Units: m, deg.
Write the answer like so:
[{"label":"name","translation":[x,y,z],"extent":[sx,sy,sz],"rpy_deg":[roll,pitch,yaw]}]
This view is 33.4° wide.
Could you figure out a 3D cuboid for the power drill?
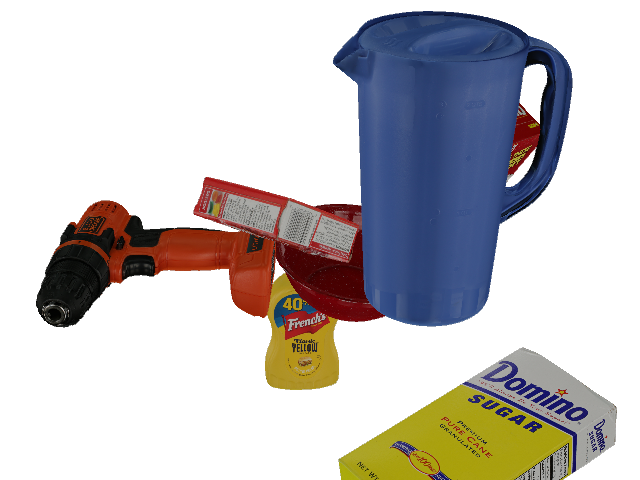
[{"label":"power drill","translation":[-0.134,0.022,0.909],"extent":[0.187,0.057,0.184],"rpy_deg":[5,28,1]}]

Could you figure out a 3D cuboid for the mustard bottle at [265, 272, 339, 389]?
[{"label":"mustard bottle","translation":[-0.022,0.096,1.373],"extent":[0.096,0.192,0.058],"rpy_deg":[-1,20,-7]}]

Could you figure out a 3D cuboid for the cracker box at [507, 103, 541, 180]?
[{"label":"cracker box","translation":[0.140,-0.060,1.233],"extent":[0.163,0.072,0.214],"rpy_deg":[-22,-25,-46]}]

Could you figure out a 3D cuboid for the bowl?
[{"label":"bowl","translation":[0.031,0.030,1.053],"extent":[0.162,0.055,0.162],"rpy_deg":[6,36,-4]}]

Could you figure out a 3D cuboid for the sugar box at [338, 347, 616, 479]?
[{"label":"sugar box","translation":[0.110,0.145,0.738],"extent":[0.176,0.048,0.093],"rpy_deg":[-29,40,-24]}]

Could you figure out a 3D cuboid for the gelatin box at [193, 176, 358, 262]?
[{"label":"gelatin box","translation":[-0.028,-0.013,0.712],"extent":[0.073,0.030,0.089],"rpy_deg":[17,-1,35]}]

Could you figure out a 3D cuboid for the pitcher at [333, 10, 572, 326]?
[{"label":"pitcher","translation":[0.103,-0.057,0.870],"extent":[0.149,0.243,0.144],"rpy_deg":[20,34,32]}]
